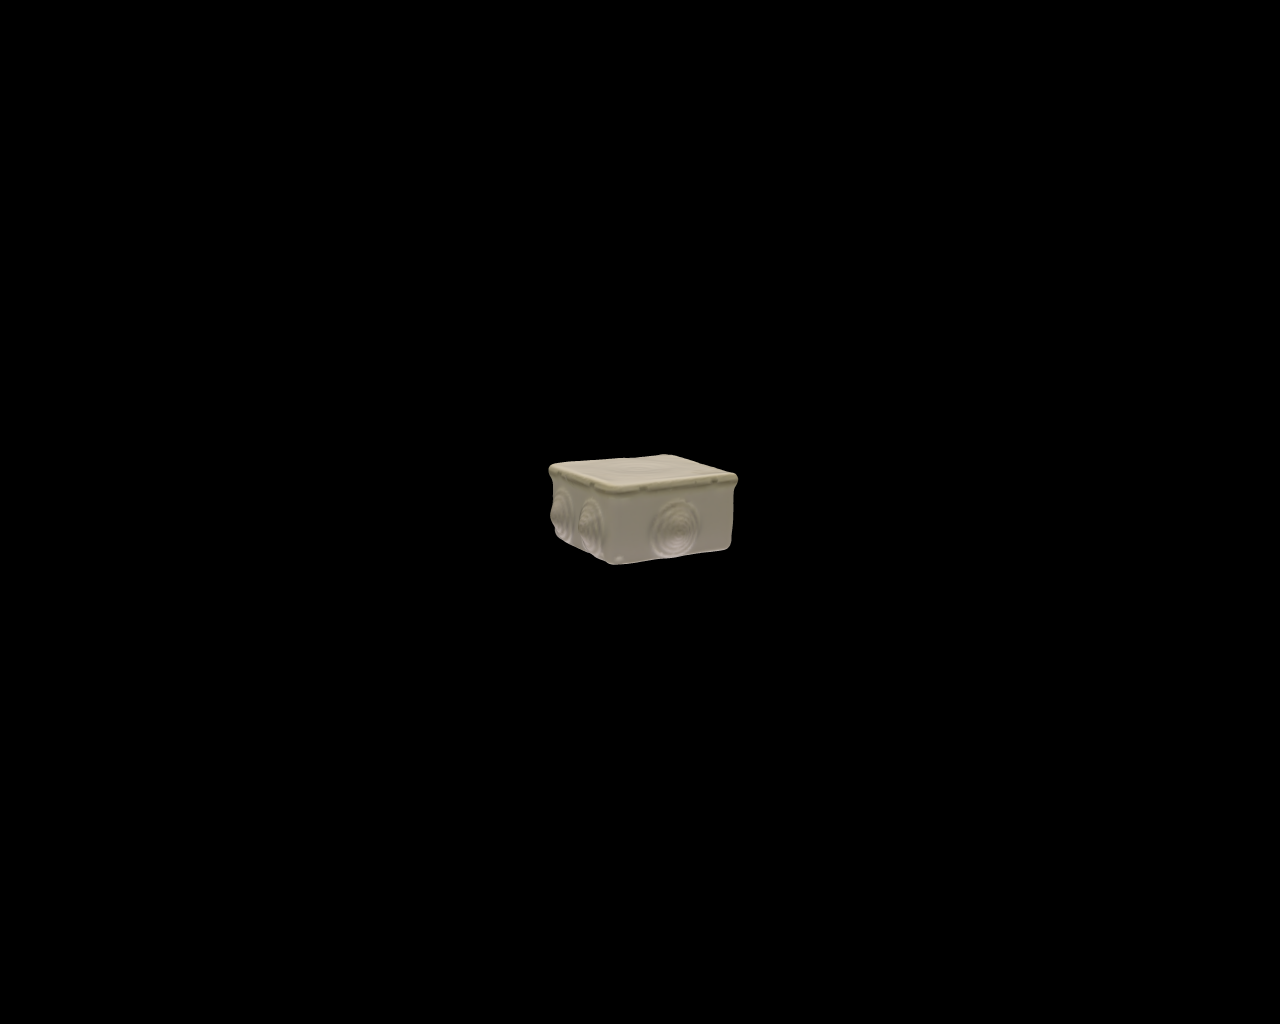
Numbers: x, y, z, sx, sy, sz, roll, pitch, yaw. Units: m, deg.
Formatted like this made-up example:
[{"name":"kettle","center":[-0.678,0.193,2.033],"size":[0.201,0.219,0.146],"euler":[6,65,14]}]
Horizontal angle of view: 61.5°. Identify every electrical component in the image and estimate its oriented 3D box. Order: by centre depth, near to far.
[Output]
[{"name":"electrical component","center":[0.001,-0.003,0.650],"size":[0.100,0.048,0.100],"euler":[-6,13,-27]}]
